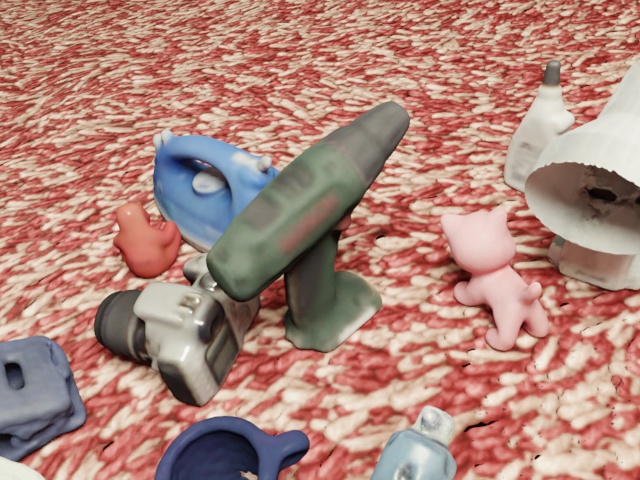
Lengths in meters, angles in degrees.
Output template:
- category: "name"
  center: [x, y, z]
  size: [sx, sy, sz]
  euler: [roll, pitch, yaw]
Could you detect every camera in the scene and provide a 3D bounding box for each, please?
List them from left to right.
- category: "camera"
  center: [-0.150, 0.073, 0.580]
  size: [0.136, 0.101, 0.143]
  euler: [9, 47, 18]

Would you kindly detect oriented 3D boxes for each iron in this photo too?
- category: "iron"
  center: [-0.135, -0.073, 0.698]
  size: [0.257, 0.142, 0.119]
  euler: [21, 52, 28]

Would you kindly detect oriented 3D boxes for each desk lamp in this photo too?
- category: "desk lamp"
  center: [0.282, -0.050, 0.549]
  size: [0.117, 0.214, 0.203]
  euler: [23, 53, 30]

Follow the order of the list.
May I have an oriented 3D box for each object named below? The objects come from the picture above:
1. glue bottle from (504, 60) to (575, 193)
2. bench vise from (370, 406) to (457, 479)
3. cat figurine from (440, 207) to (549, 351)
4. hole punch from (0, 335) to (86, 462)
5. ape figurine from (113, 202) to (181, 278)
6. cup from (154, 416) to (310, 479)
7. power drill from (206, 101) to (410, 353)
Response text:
- category: "glue bottle"
  center: [0.258, -0.126, 0.660]
  size: [0.037, 0.173, 0.077]
  euler: [-37, 50, -25]
- category: "bench vise"
  center: [0.021, 0.179, 0.356]
  size: [0.121, 0.220, 0.207]
  euler: [5, 46, 15]
- category: "cat figurine"
  center: [0.171, 0.025, 0.561]
  size: [0.067, 0.118, 0.127]
  euler: [-22, 45, -12]
- category: "hole punch"
  center: [-0.290, 0.140, 0.544]
  size: [0.101, 0.091, 0.108]
  euler: [-29, 47, -19]
- category: "ape figurine"
  center: [-0.211, -0.007, 0.679]
  size: [0.077, 0.092, 0.076]
  euler: [-1, 45, 9]
- category: "cup"
  center: [-0.059, 0.193, 0.446]
  size: [0.118, 0.095, 0.091]
  euler: [-21, 45, -11]
- category: "power drill"
  center: [0.005, 0.002, 0.548]
  size: [0.230, 0.209, 0.075]
  euler: [-38, 50, -26]
